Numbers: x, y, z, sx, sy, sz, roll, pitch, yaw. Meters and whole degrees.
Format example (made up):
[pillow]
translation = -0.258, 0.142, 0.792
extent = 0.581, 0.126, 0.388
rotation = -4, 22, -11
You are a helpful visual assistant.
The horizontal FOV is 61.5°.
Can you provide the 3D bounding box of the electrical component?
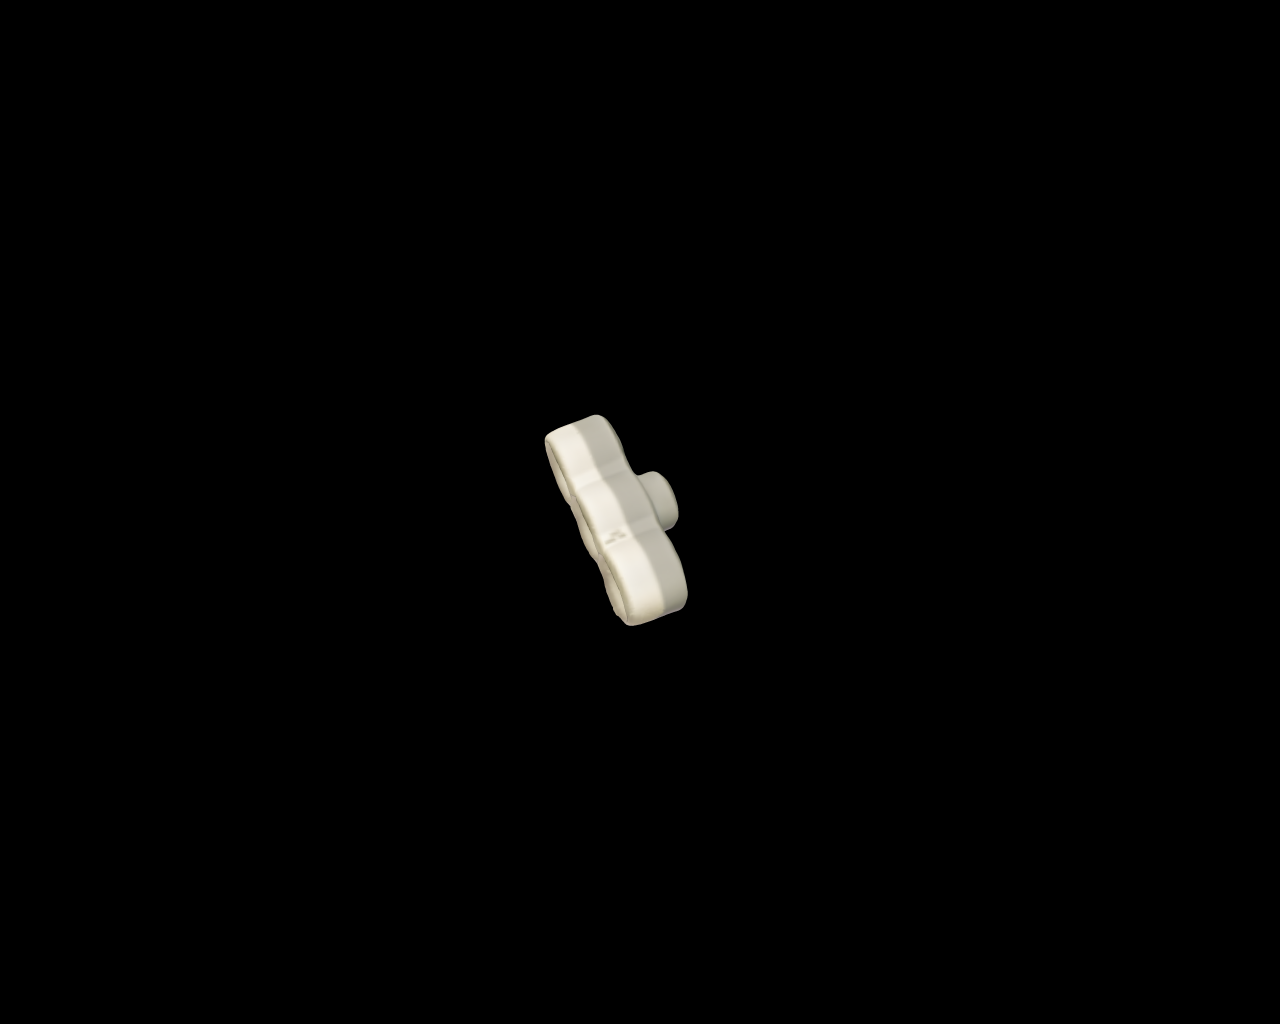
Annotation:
[electrical component]
translation = 0.001, -0.003, 0.650
extent = 0.074, 0.138, 0.052
rotation = -21, -28, -12
